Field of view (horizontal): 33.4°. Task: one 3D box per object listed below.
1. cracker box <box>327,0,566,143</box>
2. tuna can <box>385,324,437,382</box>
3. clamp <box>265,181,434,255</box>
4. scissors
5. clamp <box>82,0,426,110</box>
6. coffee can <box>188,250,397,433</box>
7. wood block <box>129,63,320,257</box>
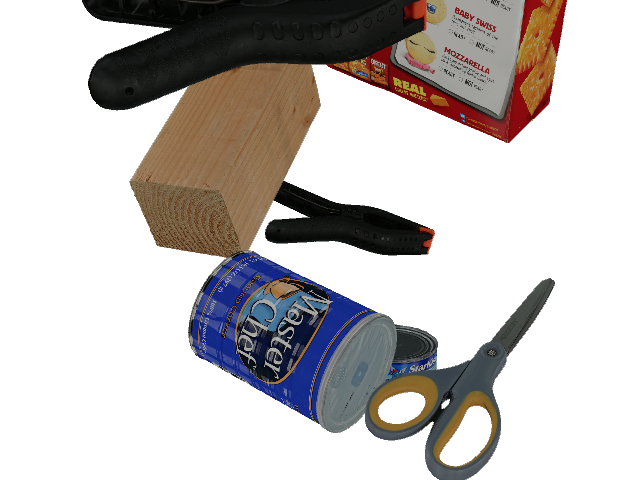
[{"bbox_3d":[0.086,-0.193,0.730,0.164,0.214,0.072,28,51,27],"label":"cracker box"},{"bbox_3d":[0.072,0.115,1.054,0.086,0.034,0.086,0,19,0],"label":"tuna can"},{"bbox_3d":[0.026,-0.016,1.198,0.210,0.036,0.164,15,21,-5],"label":"clamp"},{"bbox_3d":[0.095,0.081,0.721,0.096,0.016,0.201,10,39,16],"label":"scissors"},{"bbox_3d":[-0.032,-0.099,0.495,0.171,0.039,0.120,-5,41,-1],"label":"clamp"},{"bbox_3d":[-0.023,0.081,0.879,0.140,0.103,0.102,25,12,29],"label":"coffee can"},{"bbox_3d":[-0.081,-0.092,0.981,0.091,0.206,0.090,9,-39,21],"label":"wood block"}]
